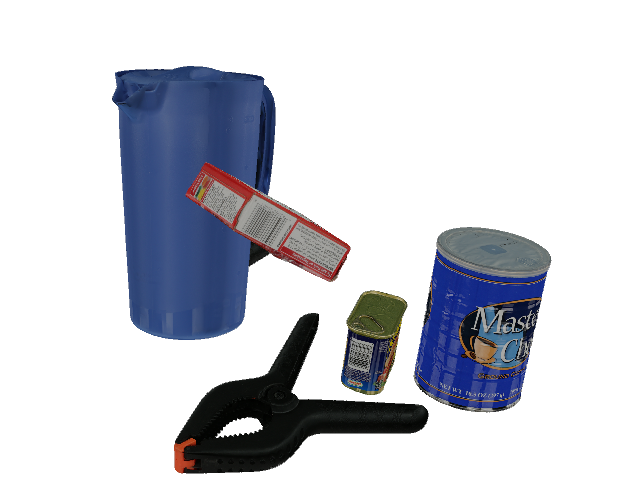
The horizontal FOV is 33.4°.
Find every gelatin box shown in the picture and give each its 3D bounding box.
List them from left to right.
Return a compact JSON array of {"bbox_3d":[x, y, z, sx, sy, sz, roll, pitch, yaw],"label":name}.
[{"bbox_3d":[-0.034,-0.012,0.693,0.089,0.030,0.073,29,2,-36],"label":"gelatin box"}]

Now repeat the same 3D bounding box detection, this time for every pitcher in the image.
[{"bbox_3d":[-0.114,-0.039,0.991,0.149,0.243,0.145,1,14,-6],"label":"pitcher"}]

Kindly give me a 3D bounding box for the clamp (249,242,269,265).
[{"bbox_3d":[-0.125,0.038,1.241,0.120,0.039,0.171,-2,39,13],"label":"clamp"}]

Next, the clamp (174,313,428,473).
[{"bbox_3d":[-0.025,0.145,0.895,0.209,0.036,0.165,-27,45,-37],"label":"clamp"}]

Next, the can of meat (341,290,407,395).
[{"bbox_3d":[0.061,0.120,1.255,0.057,0.084,0.102,14,26,11],"label":"can of meat"}]

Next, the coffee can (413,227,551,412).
[{"bbox_3d":[0.147,0.071,0.979,0.103,0.140,0.103,7,21,-3],"label":"coffee can"}]
